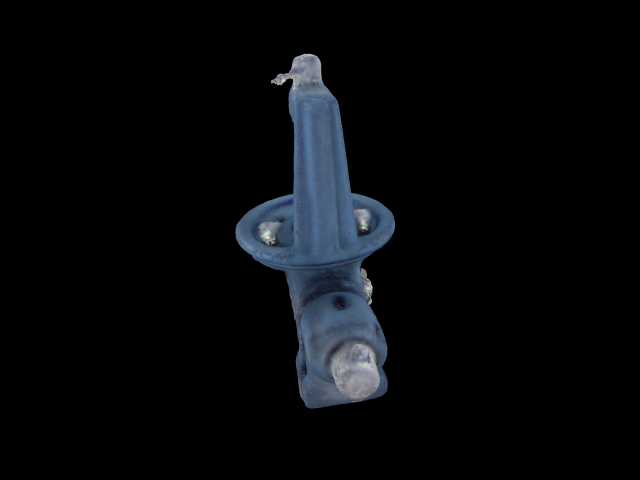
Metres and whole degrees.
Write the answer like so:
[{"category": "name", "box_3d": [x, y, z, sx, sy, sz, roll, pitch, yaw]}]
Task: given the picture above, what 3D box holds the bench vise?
[{"category": "bench vise", "box_3d": [0.014, -0.002, 0.404, 0.122, 0.220, 0.206, -21, 47, -21]}]
